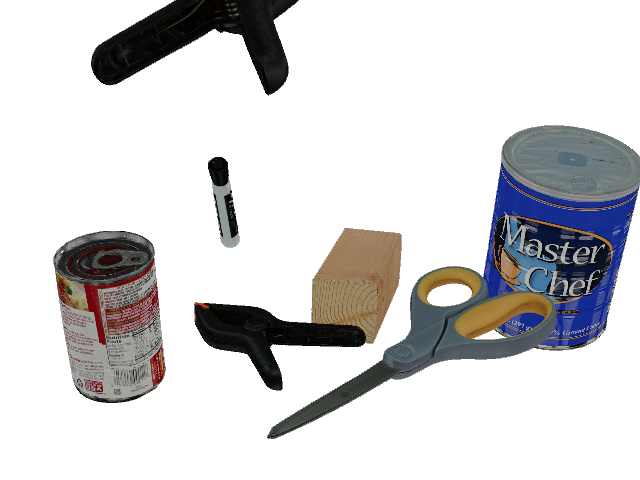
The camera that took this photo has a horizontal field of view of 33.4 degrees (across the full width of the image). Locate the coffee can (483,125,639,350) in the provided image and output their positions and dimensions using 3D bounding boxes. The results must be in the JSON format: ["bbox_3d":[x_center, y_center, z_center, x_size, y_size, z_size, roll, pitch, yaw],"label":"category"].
[{"bbox_3d":[0.180,-0.002,0.813,0.103,0.140,0.103,2,34,-2],"label":"coffee can"}]

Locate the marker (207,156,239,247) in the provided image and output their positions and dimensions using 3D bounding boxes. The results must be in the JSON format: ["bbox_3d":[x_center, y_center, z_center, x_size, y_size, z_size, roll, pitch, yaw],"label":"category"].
[{"bbox_3d":[-0.092,-0.036,1.023,0.020,0.020,0.121,0,-38,2],"label":"marker"}]

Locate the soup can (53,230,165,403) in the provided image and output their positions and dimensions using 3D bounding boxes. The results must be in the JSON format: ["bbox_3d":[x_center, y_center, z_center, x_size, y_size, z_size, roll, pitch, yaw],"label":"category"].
[{"bbox_3d":[-0.145,0.054,0.745,0.068,0.102,0.068,-1,29,0],"label":"soup can"}]

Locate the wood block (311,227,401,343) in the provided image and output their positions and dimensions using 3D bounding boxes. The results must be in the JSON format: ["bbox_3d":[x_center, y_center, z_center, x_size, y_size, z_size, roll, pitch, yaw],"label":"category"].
[{"bbox_3d":[0.055,0.060,1.529,0.091,0.090,0.206,6,21,11],"label":"wood block"}]

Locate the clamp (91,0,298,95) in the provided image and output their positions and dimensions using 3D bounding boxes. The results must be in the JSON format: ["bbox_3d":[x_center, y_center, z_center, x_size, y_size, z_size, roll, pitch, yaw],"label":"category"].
[{"bbox_3d":[-0.048,-0.142,0.651,0.120,0.171,0.039,17,-39,20],"label":"clamp"}]

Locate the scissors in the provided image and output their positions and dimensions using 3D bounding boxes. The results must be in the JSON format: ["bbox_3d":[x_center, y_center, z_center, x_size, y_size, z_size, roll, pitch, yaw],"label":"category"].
[{"bbox_3d":[0.043,0.057,0.620,0.201,0.016,0.096,-14,32,-22],"label":"scissors"}]

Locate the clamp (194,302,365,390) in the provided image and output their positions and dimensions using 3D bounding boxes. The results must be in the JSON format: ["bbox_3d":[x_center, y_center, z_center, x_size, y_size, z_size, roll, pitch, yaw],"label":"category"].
[{"bbox_3d":[-0.075,0.115,1.244,0.210,0.036,0.164,13,22,29],"label":"clamp"}]
